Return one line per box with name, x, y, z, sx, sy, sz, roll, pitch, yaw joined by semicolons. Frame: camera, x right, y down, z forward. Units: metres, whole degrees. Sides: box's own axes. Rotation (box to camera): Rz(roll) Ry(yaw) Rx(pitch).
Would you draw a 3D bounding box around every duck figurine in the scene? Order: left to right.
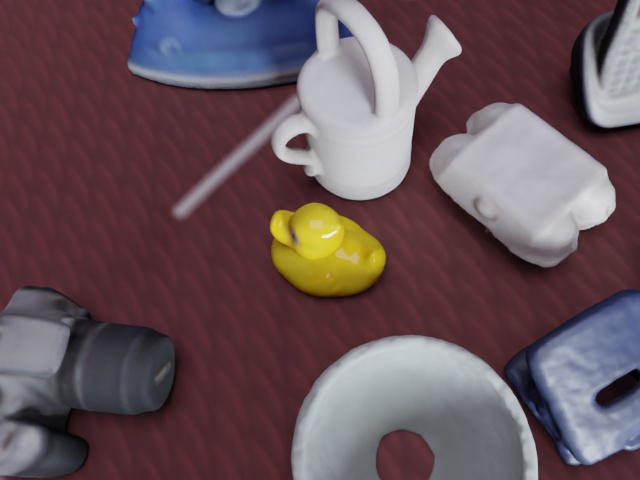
duck figurine;0.004;0.002;0.486;0.104;0.086;0.077;15;68;11

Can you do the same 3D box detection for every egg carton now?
egg carton;0.175;-0.051;0.506;0.107;0.069;0.150;-41;69;-13

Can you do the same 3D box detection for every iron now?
iron;-0.087;-0.237;0.569;0.258;0.141;0.118;-11;66;0

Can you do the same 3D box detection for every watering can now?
watering can;0.037;-0.127;0.482;0.100;0.194;0.173;33;72;17

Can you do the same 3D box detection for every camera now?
camera;-0.193;0.111;0.445;0.136;0.101;0.143;5;66;7

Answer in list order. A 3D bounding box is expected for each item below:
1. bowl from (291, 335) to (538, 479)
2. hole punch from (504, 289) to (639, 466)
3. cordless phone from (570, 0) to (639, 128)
bowl;0.065;0.159;0.418;0.167;0.075;0.167;-2;66;4
hole punch;0.211;0.103;0.423;0.109;0.091;0.101;-28;67;-8
cordless phone;0.308;-0.189;0.494;0.147;0.185;0.094;-15;66;-2
